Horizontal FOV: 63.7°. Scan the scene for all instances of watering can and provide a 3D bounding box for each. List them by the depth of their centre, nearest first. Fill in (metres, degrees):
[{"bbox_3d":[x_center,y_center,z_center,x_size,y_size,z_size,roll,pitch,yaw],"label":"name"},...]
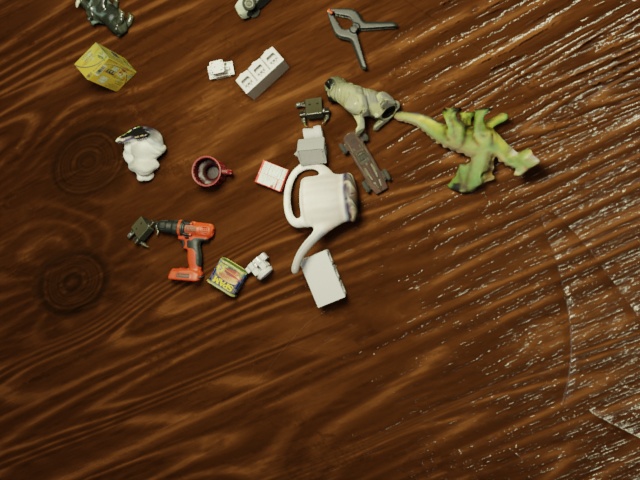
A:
[{"bbox_3d":[0.005,-0.076,1.514,0.224,0.353,0.102,-6,-19,10],"label":"watering can"}]

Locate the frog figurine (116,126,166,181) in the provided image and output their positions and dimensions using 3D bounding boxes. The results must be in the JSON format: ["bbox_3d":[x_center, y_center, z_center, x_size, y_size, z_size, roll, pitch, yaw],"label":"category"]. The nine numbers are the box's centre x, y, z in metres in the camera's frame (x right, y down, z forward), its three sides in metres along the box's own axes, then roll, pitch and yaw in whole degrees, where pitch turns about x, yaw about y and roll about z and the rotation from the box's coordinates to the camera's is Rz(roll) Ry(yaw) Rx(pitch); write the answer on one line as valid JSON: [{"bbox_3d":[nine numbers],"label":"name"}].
[{"bbox_3d":[-0.548,-0.271,1.619,0.137,0.156,0.125,-17,36,0],"label":"frog figurine"}]

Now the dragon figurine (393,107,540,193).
[{"bbox_3d":[0.413,-0.256,1.483,0.410,0.241,0.123,4,9,22],"label":"dragon figurine"}]
